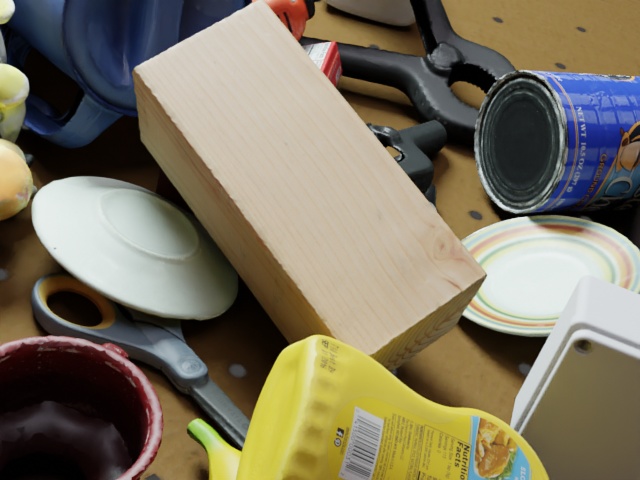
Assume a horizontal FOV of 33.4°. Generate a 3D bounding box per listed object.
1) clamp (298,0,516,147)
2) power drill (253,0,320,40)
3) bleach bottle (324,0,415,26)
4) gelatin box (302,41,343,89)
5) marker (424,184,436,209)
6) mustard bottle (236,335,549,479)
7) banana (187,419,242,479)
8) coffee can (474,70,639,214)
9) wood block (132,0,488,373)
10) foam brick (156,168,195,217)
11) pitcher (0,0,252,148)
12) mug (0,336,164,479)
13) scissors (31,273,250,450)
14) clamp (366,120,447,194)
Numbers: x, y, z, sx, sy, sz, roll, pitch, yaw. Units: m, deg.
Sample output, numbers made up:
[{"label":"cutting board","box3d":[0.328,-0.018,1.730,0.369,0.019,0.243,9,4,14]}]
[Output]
[{"label":"clamp","box3d":[0.085,-0.136,0.860,0.164,0.036,0.210,-36,74,-24]},{"label":"power drill","box3d":[-0.008,-0.223,0.863,0.187,0.057,0.185,-30,36,-12]},{"label":"bleach bottle","box3d":[0.056,-0.299,1.041,0.102,0.068,0.250,14,37,-5]},{"label":"gelatin box","box3d":[-0.032,-0.115,0.783,0.089,0.030,0.073,-4,29,13]},{"label":"marker","box3d":[0.072,-0.001,0.728,0.020,0.020,0.121,12,38,-7]},{"label":"mustard bottle","box3d":[0.056,0.125,0.515,0.191,0.058,0.096,27,61,-20]},{"label":"banana","box3d":[-0.060,0.162,0.474,0.070,0.037,0.197,7,35,14]},{"label":"coffee can","box3d":[0.200,-0.071,0.787,0.140,0.103,0.103,-2,43,-28]},{"label":"wood block","box3d":[-0.012,-0.021,0.607,0.090,0.090,0.206,-33,73,-17]},{"label":"foam brick","box3d":[-0.070,-0.056,0.713,0.051,0.053,0.078,21,38,4]},{"label":"pitcher","box3d":[-0.171,-0.174,0.735,0.149,0.145,0.243,-26,38,-28]},{"label":"mug","box3d":[-0.119,0.097,0.489,0.093,0.082,0.117,20,39,3]},{"label":"scissors","box3d":[-0.092,0.071,0.581,0.096,0.016,0.202,-7,44,-30]},{"label":"clamp","box3d":[0.029,-0.067,0.755,0.120,0.039,0.171,11,20,4]}]
